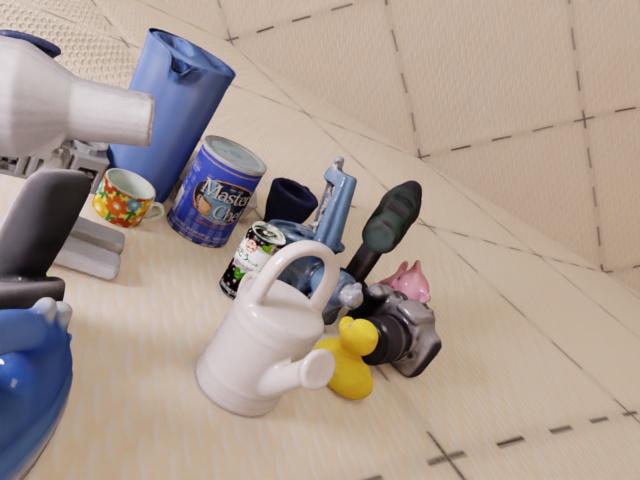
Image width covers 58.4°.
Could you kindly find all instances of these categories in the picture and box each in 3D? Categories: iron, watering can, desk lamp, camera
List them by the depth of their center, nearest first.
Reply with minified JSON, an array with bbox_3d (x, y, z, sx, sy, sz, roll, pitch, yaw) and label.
[{"bbox_3d":[-0.236,0.099,0.377,0.118,0.141,0.259,34,21,7],"label":"iron"},{"bbox_3d":[-0.041,0.088,0.600,0.172,0.194,0.101,42,23,25],"label":"watering can"},{"bbox_3d":[-0.285,-0.092,0.635,0.204,0.213,0.117,22,23,-24],"label":"desk lamp"},{"bbox_3d":[0.096,0.125,0.841,0.137,0.100,0.142,4,34,-51],"label":"camera"}]

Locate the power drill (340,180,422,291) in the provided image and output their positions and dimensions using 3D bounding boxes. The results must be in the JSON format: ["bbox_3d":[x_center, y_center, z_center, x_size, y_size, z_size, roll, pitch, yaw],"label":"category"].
[{"bbox_3d":[0.096,0.002,0.966,0.075,0.208,0.230,33,21,4],"label":"power drill"}]

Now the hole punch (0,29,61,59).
[{"bbox_3d":[-0.531,-0.335,1.012,0.109,0.091,0.100,6,32,-49],"label":"hole punch"}]

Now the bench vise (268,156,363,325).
[{"bbox_3d":[0.014,0.002,0.834,0.207,0.219,0.122,41,22,22],"label":"bench vise"}]

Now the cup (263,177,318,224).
[{"bbox_3d":[-0.059,-0.055,1.037,0.091,0.095,0.118,34,21,5],"label":"cup"}]

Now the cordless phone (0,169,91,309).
[{"bbox_3d":[-0.270,0.014,0.456,0.094,0.185,0.148,40,22,22],"label":"cordless phone"}]

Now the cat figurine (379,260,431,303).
[{"bbox_3d":[0.145,0.081,0.986,0.067,0.117,0.127,27,21,-12],"label":"cat figurine"}]

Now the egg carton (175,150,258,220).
[{"bbox_3d":[-0.182,-0.095,0.990,0.151,0.069,0.107,18,25,-32],"label":"egg carton"}]

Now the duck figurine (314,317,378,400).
[{"bbox_3d":[0.045,0.146,0.743,0.078,0.086,0.104,16,26,-36],"label":"duck figurine"}]
